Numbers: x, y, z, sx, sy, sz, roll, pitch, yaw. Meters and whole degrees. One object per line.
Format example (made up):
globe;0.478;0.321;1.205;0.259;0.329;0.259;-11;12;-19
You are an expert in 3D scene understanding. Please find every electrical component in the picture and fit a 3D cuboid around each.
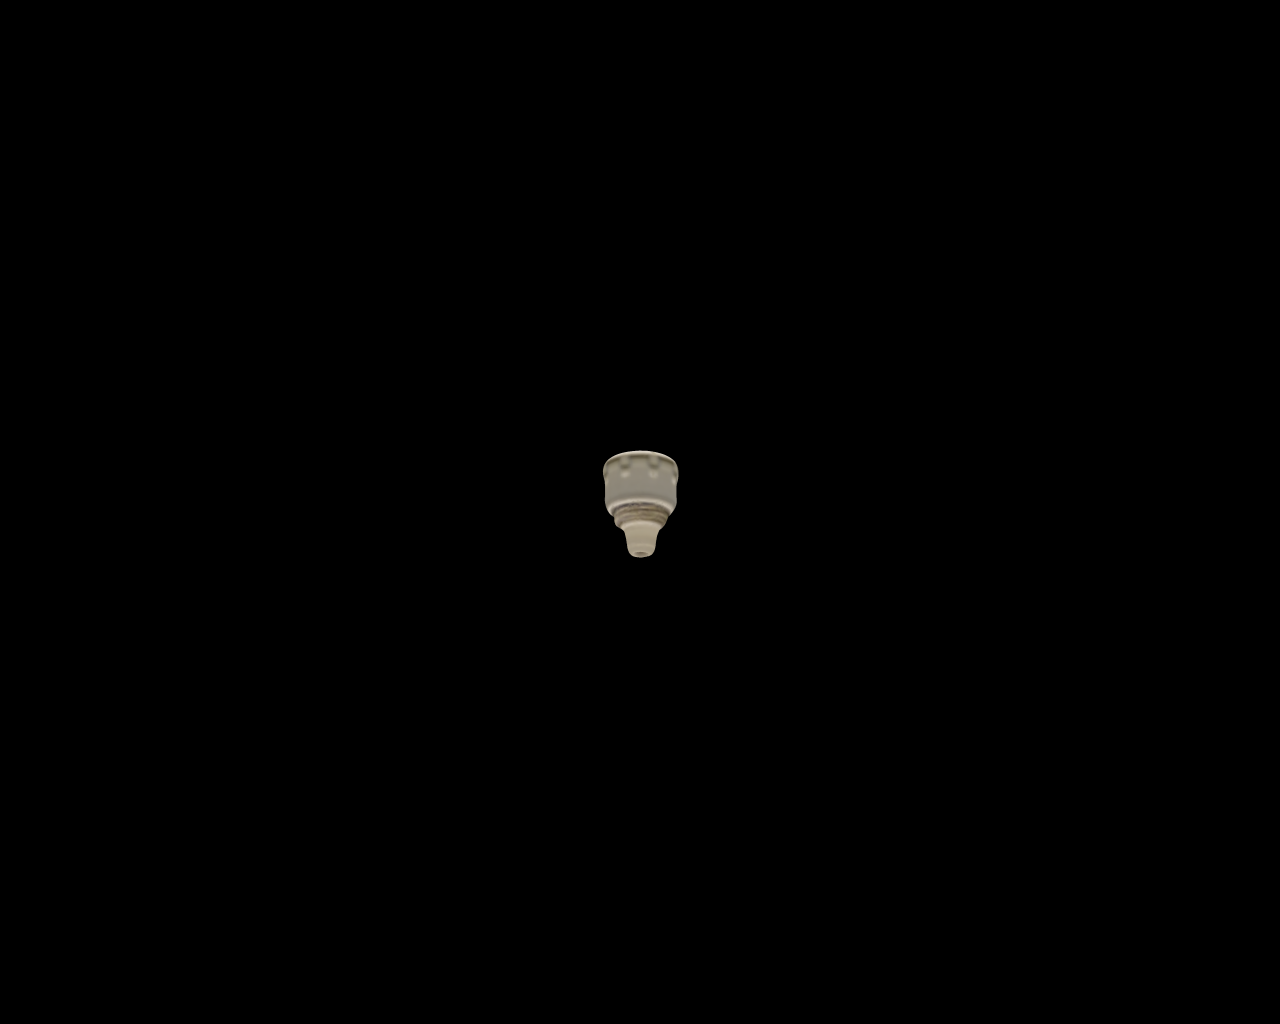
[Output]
electrical component;0.001;-0.003;0.650;0.048;0.062;0.048;0;-19;0
